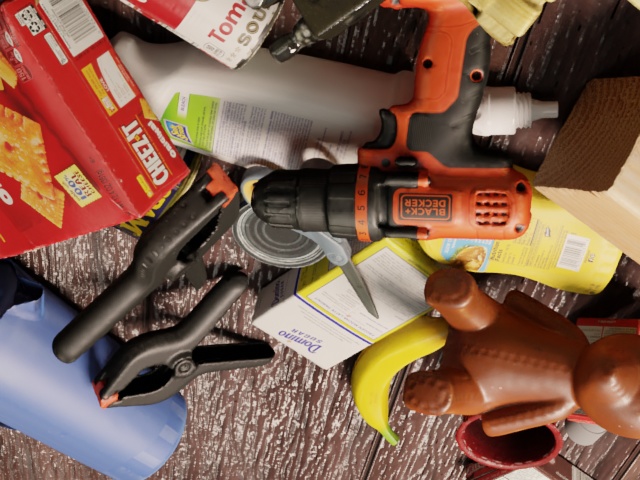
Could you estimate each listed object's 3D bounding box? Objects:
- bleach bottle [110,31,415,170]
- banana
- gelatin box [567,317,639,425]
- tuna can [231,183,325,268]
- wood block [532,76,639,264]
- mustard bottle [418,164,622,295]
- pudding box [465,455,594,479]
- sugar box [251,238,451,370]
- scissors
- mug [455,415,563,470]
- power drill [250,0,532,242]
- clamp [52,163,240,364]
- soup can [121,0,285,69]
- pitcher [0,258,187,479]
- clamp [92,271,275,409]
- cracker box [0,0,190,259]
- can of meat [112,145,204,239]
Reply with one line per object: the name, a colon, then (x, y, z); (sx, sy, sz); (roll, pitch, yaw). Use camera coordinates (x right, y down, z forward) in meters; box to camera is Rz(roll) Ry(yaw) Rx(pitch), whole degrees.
bleach bottle: (-0.062, -0.102, 0.765); (0.251, 0.068, 0.103); (15, 138, -1)
banana: (0.068, 0.119, 0.985); (0.069, 0.037, 0.198); (21, 140, 3)
gelatin box: (0.241, 0.110, 0.887); (0.030, 0.089, 0.073); (19, 168, -27)
tuna can: (-0.029, -0.016, 0.868); (0.086, 0.033, 0.086); (6, 138, 5)
wood block: (0.262, -0.019, 0.737); (0.206, 0.090, 0.091); (33, 173, -22)
mustard bottle: (0.132, -0.017, 0.814); (0.191, 0.058, 0.096); (10, 131, 1)
pudding box: (0.219, 0.256, 1.104); (0.113, 0.039, 0.090); (37, 132, -23)
sugar box: (0.031, 0.044, 0.913); (0.093, 0.048, 0.177); (35, 136, -25)
scissors: (-0.005, 0.001, 0.821); (0.096, 0.016, 0.202); (11, 148, 14)
mug: (0.163, 0.142, 0.961); (0.117, 0.081, 0.093); (34, 133, -23)
power drill: (0.045, -0.091, 0.686); (0.184, 0.057, 0.188); (2, 101, 9)
clamp: (-0.113, 0.010, 0.846); (0.036, 0.164, 0.210); (49, 128, 9)
soup can: (-0.081, -0.165, 0.695); (0.102, 0.068, 0.069); (30, 134, -19)
pitcher: (-0.253, 0.137, 1.017); (0.242, 0.145, 0.149); (42, 167, -33)
clamp: (-0.124, 0.095, 0.960); (0.171, 0.039, 0.120); (-21, 128, -18)
cracker box: (-0.220, -0.077, 0.761); (0.214, 0.072, 0.164); (-13, 115, 40)
can of meat: (-0.150, -0.053, 0.841); (0.084, 0.057, 0.102); (28, 135, -15)
